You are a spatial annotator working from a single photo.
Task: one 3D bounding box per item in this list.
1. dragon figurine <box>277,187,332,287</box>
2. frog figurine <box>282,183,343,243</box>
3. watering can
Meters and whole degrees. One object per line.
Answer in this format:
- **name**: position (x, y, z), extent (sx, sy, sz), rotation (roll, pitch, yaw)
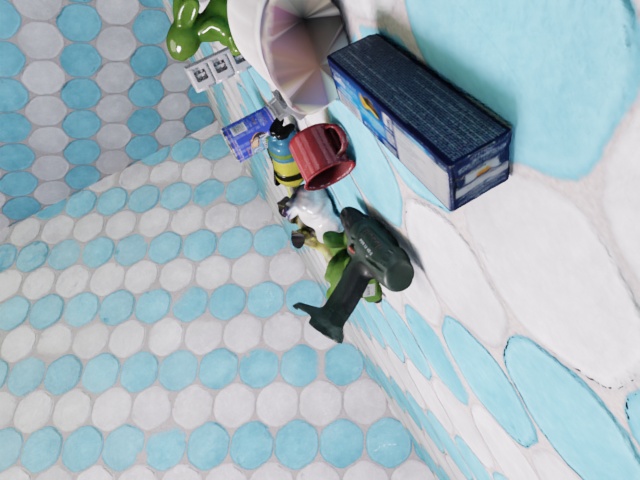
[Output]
- **dragon figurine**: position (-0.029, -0.060, 1.407), extent (0.241, 0.122, 0.413), rotation (53, -164, -82)
- **frog figurine**: position (0.004, -0.061, 1.219), extent (0.160, 0.125, 0.135), rotation (24, 157, 5)
- **watering can**: position (-0.064, -0.292, 0.624), extent (0.228, 0.104, 0.340), rotation (52, 168, 48)
